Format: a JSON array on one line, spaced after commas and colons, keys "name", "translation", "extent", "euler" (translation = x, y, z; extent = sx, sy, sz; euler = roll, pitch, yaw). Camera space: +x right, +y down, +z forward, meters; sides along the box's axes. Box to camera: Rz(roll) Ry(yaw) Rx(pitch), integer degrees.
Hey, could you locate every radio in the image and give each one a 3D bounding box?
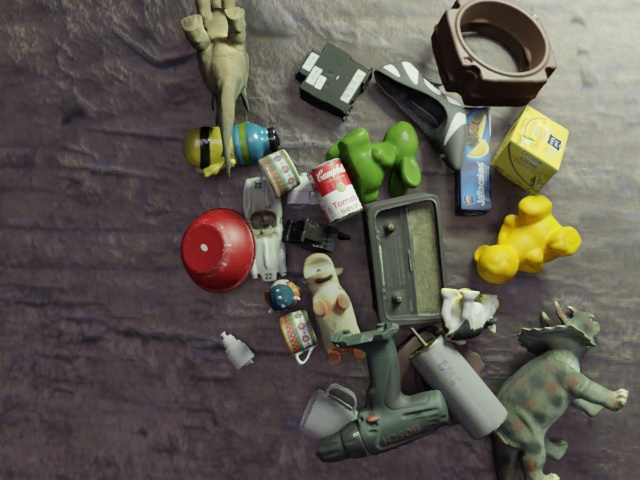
[{"name": "radio", "translation": [0.153, 0.035, 0.968], "extent": [0.131, 0.073, 0.229], "euler": [-8, 97, -1]}]

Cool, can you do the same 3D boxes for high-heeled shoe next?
[{"name": "high-heeled shoe", "translation": [0.185, -0.237, 1.007], "extent": [0.145, 0.086, 0.249], "euler": [3, 58, -15]}]

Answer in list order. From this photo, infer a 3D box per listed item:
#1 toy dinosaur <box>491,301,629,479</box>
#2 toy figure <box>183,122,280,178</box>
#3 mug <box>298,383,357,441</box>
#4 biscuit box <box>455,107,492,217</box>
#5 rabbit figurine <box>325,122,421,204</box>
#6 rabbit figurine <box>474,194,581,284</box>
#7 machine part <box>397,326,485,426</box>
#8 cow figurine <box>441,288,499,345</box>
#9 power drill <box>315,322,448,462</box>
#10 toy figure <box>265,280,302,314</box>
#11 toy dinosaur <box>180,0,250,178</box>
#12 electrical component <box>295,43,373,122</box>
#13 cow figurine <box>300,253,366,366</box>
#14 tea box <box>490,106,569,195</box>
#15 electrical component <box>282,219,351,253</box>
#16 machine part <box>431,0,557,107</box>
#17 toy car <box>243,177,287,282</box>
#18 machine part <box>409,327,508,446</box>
[{"name": "toy dinosaur", "translation": [0.376, 0.290, 0.939], "extent": [0.192, 0.131, 0.405], "euler": [38, 89, 18]}, {"name": "toy figure", "translation": [-0.170, -0.182, 1.025], "extent": [0.180, 0.082, 0.089], "euler": [-11, 113, 2]}, {"name": "mug", "translation": [0.031, 0.313, 0.956], "extent": [0.107, 0.081, 0.109], "euler": [27, 96, -3]}, {"name": "biscuit box", "translation": [0.290, -0.148, 1.023], "extent": [0.059, 0.063, 0.202], "euler": [0, 81, 3]}, {"name": "rabbit figurine", "translation": [0.124, -0.154, 1.005], "extent": [0.170, 0.121, 0.159], "euler": [-33, 86, -19]}, {"name": "rabbit figurine", "translation": [0.338, 0.018, 0.953], "extent": [0.173, 0.162, 0.122], "euler": [-33, 84, -25]}, {"name": "machine part", "translation": [0.211, 0.246, 0.974], "extent": [0.179, 0.056, 0.179], "euler": [0, 81, 1]}, {"name": "cow figurine", "translation": [0.268, 0.135, 0.941], "extent": [0.068, 0.167, 0.098], "euler": [3, 83, 39]}, {"name": "power drill", "translation": [0.079, 0.247, 0.876], "extent": [0.232, 0.086, 0.207], "euler": [-15, 86, 11]}, {"name": "toy figure", "translation": [-0.067, 0.100, 0.949], "extent": [0.058, 0.154, 0.064], "euler": [40, 86, 3]}, {"name": "toy dinosaur", "translation": [-0.173, -0.319, 0.969], "extent": [0.105, 0.198, 0.472], "euler": [-5, 50, 1]}, {"name": "electrical component", "translation": [0.021, -0.314, 1.055], "extent": [0.134, 0.058, 0.115], "euler": [32, 82, 5]}, {"name": "cow figurine", "translation": [0.021, 0.116, 0.974], "extent": [0.085, 0.127, 0.194], "euler": [-19, 96, -1]}, {"name": "tea box", "translation": [0.384, -0.166, 0.977], "extent": [0.098, 0.068, 0.170], "euler": [33, 43, 4]}, {"name": "electrical component", "translation": [-0.002, -0.003, 0.995], "extent": [0.119, 0.075, 0.047], "euler": [21, 79, -35]}, {"name": "machine part", "translation": [0.324, -0.353, 1.006], "extent": [0.201, 0.087, 0.201], "euler": [-3, 69, -14]}, {"name": "toy car", "translation": [-0.104, -0.021, 1.016], "extent": [0.074, 0.056, 0.201], "euler": [-5, 82, 0]}, {"name": "machine part", "translation": [0.232, 0.244, 0.906], "extent": [0.079, 0.079, 0.243], "euler": [-37, 82, -4]}]
